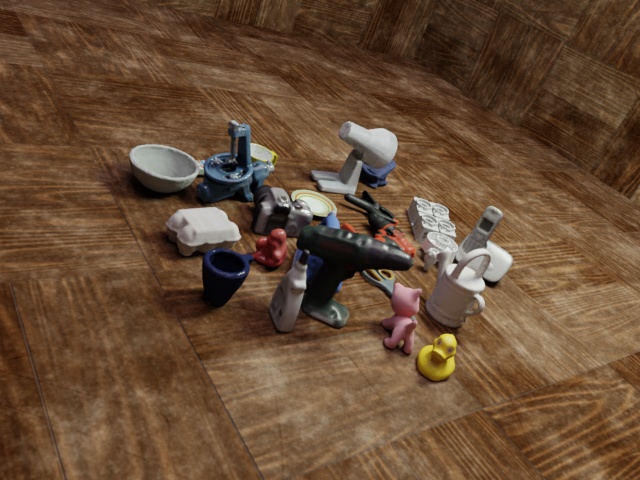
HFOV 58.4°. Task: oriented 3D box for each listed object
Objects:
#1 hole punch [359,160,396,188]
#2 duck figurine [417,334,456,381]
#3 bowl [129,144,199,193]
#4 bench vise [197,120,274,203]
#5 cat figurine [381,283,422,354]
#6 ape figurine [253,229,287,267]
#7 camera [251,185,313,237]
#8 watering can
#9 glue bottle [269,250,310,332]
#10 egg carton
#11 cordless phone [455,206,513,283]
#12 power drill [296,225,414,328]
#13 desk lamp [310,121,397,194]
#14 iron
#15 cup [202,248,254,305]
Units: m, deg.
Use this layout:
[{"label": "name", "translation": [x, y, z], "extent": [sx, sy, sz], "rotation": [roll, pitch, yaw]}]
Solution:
[{"label": "hole punch", "translation": [0.179, -0.234, 1.870], "extent": [0.108, 0.091, 0.101], "rotation": [40, 34, 28]}, {"label": "duck figurine", "translation": [0.249, 0.228, 1.166], "extent": [0.077, 0.086, 0.105], "rotation": [34, 31, 20]}, {"label": "bowl", "translation": [-0.382, -0.162, 1.388], "extent": [0.167, 0.075, 0.167], "rotation": [17, 30, -10]}, {"label": "bench vise", "translation": [-0.202, -0.203, 1.429], "extent": [0.121, 0.220, 0.208], "rotation": [31, 31, 16]}, {"label": "cat figurine", "translation": [0.180, 0.154, 1.207], "extent": [0.067, 0.118, 0.127], "rotation": [15, 30, -13]}, {"label": "ape figurine", "translation": [-0.103, 0.014, 1.272], "extent": [0.076, 0.092, 0.077], "rotation": [5, 34, -28]}, {"label": "camera", "translation": [-0.103, -0.085, 1.425], "extent": [0.143, 0.101, 0.136], "rotation": [5, 34, -28]}, {"label": "watering can", "translation": [0.323, 0.094, 1.325], "extent": [0.172, 0.194, 0.101], "rotation": [39, 33, 27]}, {"label": "glue bottle", "translation": [-0.052, 0.091, 1.098], "extent": [0.037, 0.173, 0.078], "rotation": [6, 33, -26]}, {"label": "egg carton", "translation": [-0.254, -0.020, 1.247], "extent": [0.151, 0.069, 0.107], "rotation": [-9, 42, -43]}, {"label": "cordless phone", "translation": [0.470, 0.012, 1.568], "extent": [0.147, 0.185, 0.094], "rotation": [33, 31, 18]}, {"label": "power drill", "translation": [0.049, 0.071, 1.163], "extent": [0.229, 0.208, 0.076], "rotation": [24, 29, 3]}, {"label": "desk lamp", "translation": [0.106, -0.247, 1.716], "extent": [0.204, 0.213, 0.117], "rotation": [3, 35, -31]}, {"label": "iron", "translation": [0.012, 0.005, 1.314], "extent": [0.119, 0.141, 0.258], "rotation": [17, 30, -9]}, {"label": "cup", "translation": [-0.183, 0.074, 1.116], "extent": [0.091, 0.095, 0.118], "rotation": [37, 33, 24]}]
